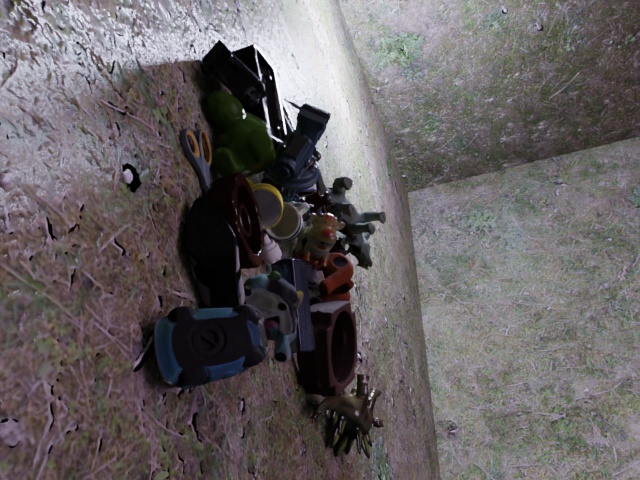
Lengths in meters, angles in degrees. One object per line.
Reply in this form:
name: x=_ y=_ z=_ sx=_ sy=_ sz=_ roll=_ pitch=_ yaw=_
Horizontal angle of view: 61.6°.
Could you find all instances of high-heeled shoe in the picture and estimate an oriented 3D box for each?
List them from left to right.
high-heeled shoe: x=-0.170 y=0.060 z=0.903 sx=0.145 sy=0.086 sz=0.249 roll=90 pitch=-12 yaw=-63

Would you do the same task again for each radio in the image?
radio: x=-0.141 y=-0.318 z=1.249 sx=0.131 sy=0.073 sz=0.229 roll=19 pitch=61 yaw=-70

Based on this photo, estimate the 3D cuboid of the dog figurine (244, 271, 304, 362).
dog figurine: x=-0.087 y=0.120 z=1.022 sx=0.219 sy=0.109 sz=0.191 roll=-73 pitch=169 yaw=-69

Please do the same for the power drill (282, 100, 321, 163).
power drill: x=-0.066 y=-0.241 z=1.397 sx=0.232 sy=0.086 sz=0.207 roll=65 pitch=18 yaw=10

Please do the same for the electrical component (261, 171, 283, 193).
electrical component: x=-0.107 y=-0.146 z=1.290 sx=0.102 sy=0.045 sz=0.078 roll=-72 pitch=166 yaw=-58

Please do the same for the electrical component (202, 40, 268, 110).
electrical component: x=-0.175 y=-0.339 z=1.092 sx=0.114 sy=0.058 sz=0.134 roll=40 pitch=11 yaw=-41

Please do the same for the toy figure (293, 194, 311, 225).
toy figure: x=-0.060 y=-0.079 z=1.365 sx=0.058 sy=0.064 sz=0.154 roll=42 pitch=4 yaw=16

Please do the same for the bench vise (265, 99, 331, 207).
bench vise: x=-0.051 y=-0.174 z=1.191 sx=0.240 sy=0.129 sz=0.224 roll=108 pitch=-5 yaw=-49

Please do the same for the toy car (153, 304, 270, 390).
toy car: x=-0.161 y=0.151 z=0.775 sx=0.103 sy=0.162 sz=0.109 roll=-39 pitch=-117 yaw=59

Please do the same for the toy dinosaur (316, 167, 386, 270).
toy dinosaur: x=0.059 y=-0.081 z=1.622 sx=0.404 sy=0.192 sz=0.131 roll=47 pitch=48 yaw=-31

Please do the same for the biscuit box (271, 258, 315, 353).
biscuit box: x=-0.060 y=0.142 z=1.166 sx=0.062 sy=0.059 sz=0.202 roll=13 pitch=69 yaw=-60

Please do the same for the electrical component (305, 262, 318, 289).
electrical component: x=-0.043 y=0.088 z=1.268 sx=0.119 sy=0.075 sz=0.047 roll=21 pitch=58 yaw=-65

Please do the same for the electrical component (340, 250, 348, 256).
electrical component: x=0.052 y=0.043 z=1.620 sx=0.094 sy=0.063 sz=0.021 roll=48 pitch=-18 yaw=-15

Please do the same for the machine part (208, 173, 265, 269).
machine part: x=-0.154 y=-0.033 z=1.000 sx=0.179 sy=0.056 sz=0.179 roll=-11 pitch=91 yaw=-81

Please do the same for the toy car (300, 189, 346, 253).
toy car: x=0.008 y=-0.048 z=1.509 sx=0.053 sy=0.089 sz=0.202 roll=-52 pitch=127 yaw=-66

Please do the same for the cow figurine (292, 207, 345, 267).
cow figurine: x=-0.003 y=-0.004 z=1.269 sx=0.195 sy=0.085 sz=0.127 roll=168 pitch=-64 yaw=-77

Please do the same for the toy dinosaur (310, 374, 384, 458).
toy dinosaur: x=0.078 y=0.440 z=1.359 sx=0.470 sy=0.105 sz=0.198 roll=47 pitch=38 yaw=-51

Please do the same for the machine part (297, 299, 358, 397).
machine part: x=0.019 y=0.251 z=1.272 sx=0.201 sy=0.087 sz=0.200 roll=-15 pitch=103 yaw=-69

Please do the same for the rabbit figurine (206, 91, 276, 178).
rabbit figurine: x=-0.156 y=-0.219 z=1.069 sx=0.170 sy=0.121 sz=0.159 roll=62 pitch=16 yaw=2

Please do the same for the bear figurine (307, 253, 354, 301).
bear figurine: x=0.025 y=0.126 z=1.441 sx=0.120 sy=0.132 sz=0.195 roll=49 pitch=-33 yaw=30
